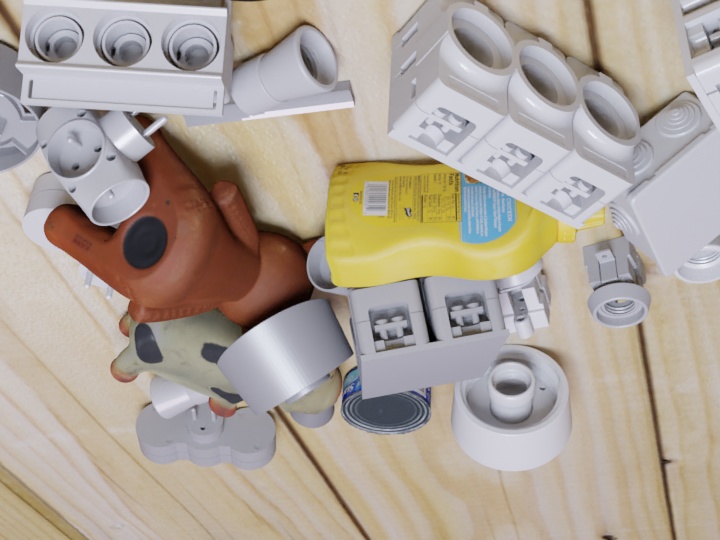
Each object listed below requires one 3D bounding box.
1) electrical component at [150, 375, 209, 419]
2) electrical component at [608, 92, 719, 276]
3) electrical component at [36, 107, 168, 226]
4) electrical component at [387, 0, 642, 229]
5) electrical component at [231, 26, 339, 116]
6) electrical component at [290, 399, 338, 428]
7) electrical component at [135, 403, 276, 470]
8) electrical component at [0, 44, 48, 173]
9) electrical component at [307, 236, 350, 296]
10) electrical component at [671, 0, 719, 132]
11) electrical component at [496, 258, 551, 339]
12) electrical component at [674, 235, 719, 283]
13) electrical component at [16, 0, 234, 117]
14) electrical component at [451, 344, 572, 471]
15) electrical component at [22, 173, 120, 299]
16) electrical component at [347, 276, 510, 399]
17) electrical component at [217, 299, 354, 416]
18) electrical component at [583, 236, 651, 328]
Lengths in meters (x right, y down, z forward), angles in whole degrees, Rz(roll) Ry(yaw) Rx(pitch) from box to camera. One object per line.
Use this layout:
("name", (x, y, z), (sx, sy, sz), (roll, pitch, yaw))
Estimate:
("electrical component", (-0.160, 0.111, 1.016), (0.065, 0.044, 0.044), (-18, 138, 19))
("electrical component", (0.213, -0.059, 0.725), (0.100, 0.048, 0.099), (-40, 134, 0))
("electrical component", (-0.162, -0.083, 0.707), (0.079, 0.077, 0.044), (-38, 158, 3))
("electrical component", (0.097, -0.102, 0.671), (0.150, 0.089, 0.062), (23, 139, -24))
("electrical component", (-0.052, -0.125, 0.696), (0.065, 0.044, 0.044), (-18, 138, 33))
("electrical component", (-0.042, 0.116, 1.008), (0.045, 0.045, 0.055), (8, 142, -6))
("electrical component", (-0.153, 0.155, 1.063), (0.138, 0.052, 0.073), (4, 143, 0))
("electrical component", (-0.261, -0.106, 0.719), (0.099, 0.064, 0.099), (2, 143, 2))
("electrical component", (0.000, 0.000, 0.836), (0.043, 0.043, 0.081), (-22, 161, 30))
("electrical component", (0.252, -0.105, 0.642), (0.060, 0.105, 0.186), (-21, 136, 29))
("electrical component", (0.125, 0.012, 0.847), (0.048, 0.066, 0.055), (-12, 120, 20))
("electrical component", (0.249, -0.025, 0.789), (0.045, 0.055, 0.045), (2, 143, 2))
("electrical component", (-0.141, -0.134, 0.667), (0.121, 0.078, 0.063), (3, 172, 0))
("electrical component", (0.133, 0.114, 0.944), (0.108, 0.108, 0.060), (-1, 137, 7))
("electrical component", (-0.196, -0.011, 0.830), (0.138, 0.073, 0.052), (31, 135, -31))
("electrical component", (0.048, 0.049, 0.843), (0.105, 0.060, 0.186), (-10, 165, -2))
("electrical component", (-0.056, 0.066, 0.828), (0.099, 0.099, 0.064), (-33, 89, 38))
("electrical component", (0.201, 0.012, 0.841), (0.048, 0.055, 0.066), (-16, 138, 24))
